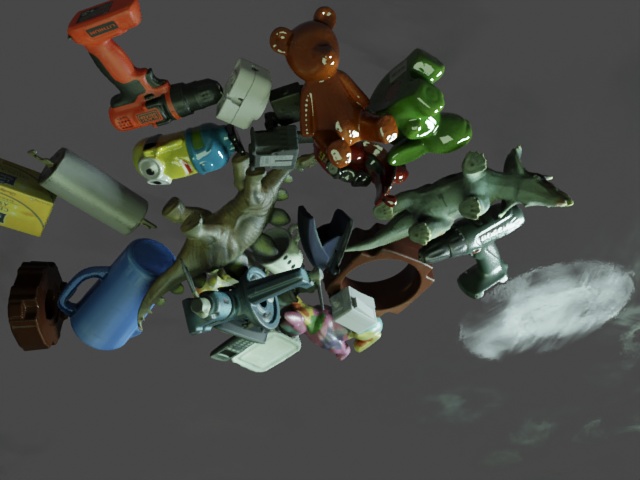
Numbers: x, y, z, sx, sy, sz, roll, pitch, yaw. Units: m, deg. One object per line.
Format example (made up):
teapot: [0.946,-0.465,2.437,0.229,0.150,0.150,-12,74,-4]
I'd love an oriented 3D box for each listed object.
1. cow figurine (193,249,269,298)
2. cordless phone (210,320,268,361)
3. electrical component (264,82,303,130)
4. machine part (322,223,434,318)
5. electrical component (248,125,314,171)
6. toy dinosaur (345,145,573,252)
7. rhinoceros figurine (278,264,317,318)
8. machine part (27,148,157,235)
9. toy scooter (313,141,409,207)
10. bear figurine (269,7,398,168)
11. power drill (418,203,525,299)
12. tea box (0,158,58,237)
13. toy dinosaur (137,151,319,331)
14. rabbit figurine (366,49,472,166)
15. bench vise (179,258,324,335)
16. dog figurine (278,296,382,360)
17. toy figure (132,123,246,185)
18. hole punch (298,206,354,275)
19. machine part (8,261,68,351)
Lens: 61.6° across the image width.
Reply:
cow figurine: [-0.191,0.085,1.140,0.167,0.068,0.098,-35,136,27]
cordless phone: [-0.222,0.217,1.229,0.146,0.089,0.184,26,131,-31]
electrical component: [-0.042,-0.207,0.862,0.102,0.045,0.078,-13,150,3]
machine part: [0.122,0.067,1.144,0.201,0.087,0.201,19,131,-26]
electrical component: [-0.056,-0.148,0.868,0.119,0.048,0.075,-2,163,-13]
toy dinosaur: [0.236,-0.067,0.994,0.405,0.131,0.192,-18,173,33]
rhinoceros figurine: [-0.089,0.114,1.153,0.190,0.112,0.073,-20,107,32]
machine part: [-0.390,-0.082,0.933,0.079,0.079,0.243,-33,131,25]
toy scooter: [0.076,-0.116,0.913,0.184,0.135,0.075,16,133,-20]
bear figurine: [0.017,-0.223,0.774,0.120,0.132,0.195,-27,122,-14]
power drill: [0.310,0.029,1.102,0.232,0.086,0.207,-32,131,-6]
tea box: [-0.547,-0.082,0.918,0.169,0.068,0.098,19,130,-26]
toy dinosaur: [-0.184,-0.003,0.976,0.471,0.105,0.198,-36,136,3]
rabbit figurine: [0.165,-0.185,0.862,0.170,0.121,0.159,30,131,-29]
bench vise: [-0.113,0.095,0.947,0.241,0.129,0.223,-21,155,17]
dog figurine: [0.012,0.179,1.232,0.191,0.108,0.219,-35,127,29]
toy figure: [-0.218,-0.145,0.887,0.180,0.089,0.082,-19,122,0]
hole punch: [-0.002,-0.003,1.018,0.092,0.142,0.115,11,103,-19]
machine part: [-0.556,0.129,1.067,0.056,0.179,0.179,-1,136,-7]
